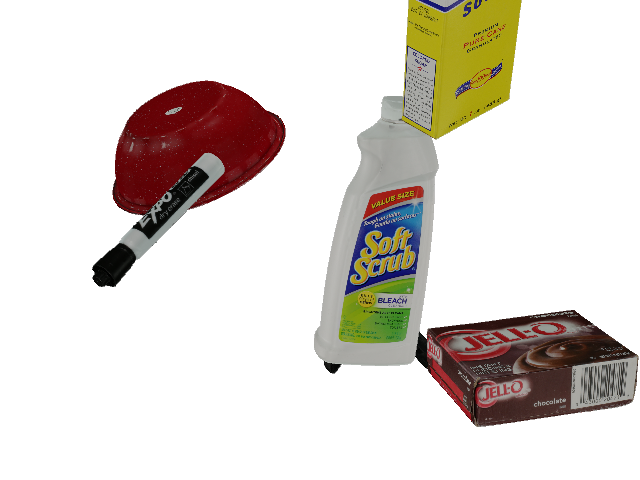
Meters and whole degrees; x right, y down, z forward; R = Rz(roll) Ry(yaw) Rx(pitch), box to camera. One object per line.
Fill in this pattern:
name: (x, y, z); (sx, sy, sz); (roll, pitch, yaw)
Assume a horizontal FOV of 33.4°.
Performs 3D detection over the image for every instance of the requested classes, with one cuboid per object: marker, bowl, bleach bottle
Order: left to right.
marker: (-0.105, -0.013, 0.691); (0.020, 0.020, 0.121); (0, 40, 46)
bowl: (-0.114, -0.090, 0.910); (0.162, 0.055, 0.162); (-16, 32, 10)
bleach bottle: (0.053, -0.009, 0.997); (0.102, 0.251, 0.068); (2, 19, -5)

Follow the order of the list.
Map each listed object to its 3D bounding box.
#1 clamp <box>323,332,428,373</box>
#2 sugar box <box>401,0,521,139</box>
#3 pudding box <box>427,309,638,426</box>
clamp: (0.072, 0.082, 1.185); (0.120, 0.171, 0.039); (8, -42, 2)
sugar box: (0.111, -0.174, 0.817); (0.093, 0.176, 0.048); (-31, 51, -31)
pudding box: (0.136, 0.082, 0.703); (0.113, 0.039, 0.090); (-4, 17, -13)
